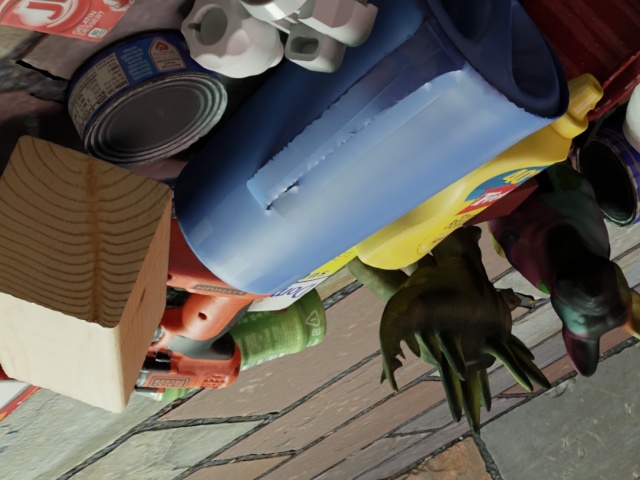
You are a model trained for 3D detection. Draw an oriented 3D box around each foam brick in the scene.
[{"bbox_3d":[0.133,-0.059,0.894,0.051,0.078,0.053,-17,160,-32],"label":"foam brick"}]

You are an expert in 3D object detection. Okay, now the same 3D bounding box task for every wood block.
[{"bbox_3d":[-0.148,0.031,0.658,0.090,0.090,0.206,19,157,-2],"label":"wood block"}]

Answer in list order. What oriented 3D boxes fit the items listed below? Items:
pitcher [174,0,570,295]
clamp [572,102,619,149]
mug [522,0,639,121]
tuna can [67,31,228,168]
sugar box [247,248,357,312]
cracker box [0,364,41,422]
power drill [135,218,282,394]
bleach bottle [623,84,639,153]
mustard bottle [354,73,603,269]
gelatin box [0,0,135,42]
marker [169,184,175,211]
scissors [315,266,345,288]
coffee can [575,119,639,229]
[{"bbox_3d":[0.015,-0.063,0.648,0.149,0.145,0.243,23,134,-37],"label":"pitcher"},{"bbox_3d":[0.243,-0.123,0.940,0.120,0.039,0.172,-27,165,-49],"label":"clamp"},{"bbox_3d":[0.191,-0.148,0.718,0.093,0.081,0.117,-25,160,-46],"label":"mug"},{"bbox_3d":[-0.097,-0.078,0.600,0.086,0.034,0.086,-24,160,-10],"label":"tuna can"},{"bbox_3d":[-0.006,0.001,0.910,0.176,0.048,0.093,-40,157,29],"label":"sugar box"},{"bbox_3d":[-0.318,0.111,0.735,0.164,0.072,0.213,-39,157,25],"label":"cracker box"},{"bbox_3d":[-0.126,0.058,0.846,0.184,0.057,0.188,6,144,-28],"label":"power drill"},{"bbox_3d":[0.293,-0.117,0.887,0.103,0.068,0.250,-52,165,14],"label":"bleach bottle"},{"bbox_3d":[0.108,-0.051,0.722,0.192,0.058,0.096,-37,166,33],"label":"mustard bottle"},{"bbox_3d":[-0.106,-0.128,0.466,0.089,0.030,0.073,-40,157,30],"label":"gelatin box"},{"bbox_3d":[-0.077,-0.035,0.760,0.120,0.020,0.020,-13,156,-36],"label":"marker"},{"bbox_3d":[0.062,0.003,1.051,0.096,0.016,0.202,-5,151,-48],"label":"scissors"},{"bbox_3d":[0.346,-0.084,1.075,0.140,0.103,0.103,-23,160,-12],"label":"coffee can"}]
